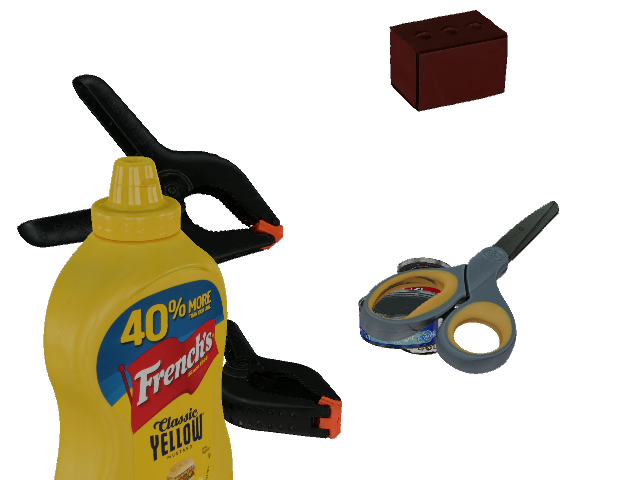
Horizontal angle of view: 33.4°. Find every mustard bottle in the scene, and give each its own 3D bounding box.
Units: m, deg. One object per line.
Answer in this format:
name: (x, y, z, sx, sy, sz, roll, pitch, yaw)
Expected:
mustard bottle: (-0.085, 0.055, 0.509, 0.058, 0.192, 0.096, 14, 21, 39)

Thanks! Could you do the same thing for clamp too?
clamp: (-0.062, 0.113, 0.884, 0.210, 0.036, 0.164, 12, 20, 31)
clamp: (-0.106, -0.040, 0.714, 0.171, 0.120, 0.039, 12, -9, -19)

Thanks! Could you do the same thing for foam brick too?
foam brick: (0.099, -0.140, 0.827, 0.078, 0.051, 0.053, -14, 36, -16)

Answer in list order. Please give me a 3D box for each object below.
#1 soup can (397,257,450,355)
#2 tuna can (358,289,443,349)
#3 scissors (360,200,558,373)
soup can: (0.125, 0.081, 1.316, 0.068, 0.102, 0.068, 1, 24, -1)
tuna can: (0.079, 0.074, 1.015, 0.086, 0.034, 0.086, -2, 14, 0)
scissors: (0.113, 0.026, 0.646, 0.201, 0.016, 0.096, -21, 43, -35)
